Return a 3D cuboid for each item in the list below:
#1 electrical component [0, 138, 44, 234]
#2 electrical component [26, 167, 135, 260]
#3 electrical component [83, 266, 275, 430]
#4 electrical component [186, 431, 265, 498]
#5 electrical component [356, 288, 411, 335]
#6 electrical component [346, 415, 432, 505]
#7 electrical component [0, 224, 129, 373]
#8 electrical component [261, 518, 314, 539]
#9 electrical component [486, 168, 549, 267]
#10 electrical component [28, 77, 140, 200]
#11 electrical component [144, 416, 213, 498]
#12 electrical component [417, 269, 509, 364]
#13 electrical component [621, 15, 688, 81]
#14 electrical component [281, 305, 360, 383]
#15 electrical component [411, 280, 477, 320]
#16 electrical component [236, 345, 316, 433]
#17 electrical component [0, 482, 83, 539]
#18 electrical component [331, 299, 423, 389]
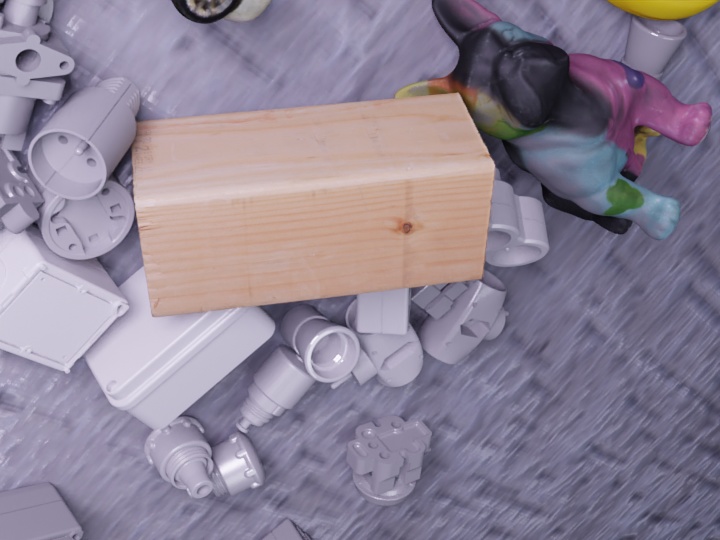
[{"bbox_3d":[-0.216,-0.039,0.595,0.055,0.066,0.048,-35,175,17],"label":"electrical component"},{"bbox_3d":[-0.168,-0.042,0.636,0.055,0.047,0.055,-21,135,-23],"label":"electrical component"},{"bbox_3d":[-0.125,0.039,0.716,0.113,0.078,0.057,-40,142,-2],"label":"electrical component"},{"bbox_3d":[-0.110,0.161,0.860,0.062,0.048,0.048,-25,137,-8],"label":"electrical component"},{"bbox_3d":[0.000,0.000,0.799,0.076,0.047,0.083,3,117,5],"label":"electrical component"},{"bbox_3d":[0.024,0.172,0.962,0.078,0.058,0.057,-15,129,-29],"label":"electrical component"},{"bbox_3d":[-0.194,0.015,0.659,0.061,0.061,0.096,-46,147,5],"label":"electrical component"},{"bbox_3d":[-0.072,0.279,0.987,0.077,0.047,0.065,-39,139,-3],"label":"electrical component"},{"bbox_3d":[0.090,-0.055,0.815,0.052,0.073,0.138,-22,153,35],"label":"electrical component"},{"bbox_3d":[-0.149,-0.079,0.603,0.043,0.081,0.043,5,126,7],"label":"electrical component"},{"bbox_3d":[-0.132,0.145,0.813,0.048,0.062,0.048,-21,135,-23],"label":"electrical component"},{"bbox_3d":[0.097,0.039,0.915,0.079,0.043,0.077,14,115,-44],"label":"electrical component"},{"bbox_3d":[0.223,-0.163,0.842,0.044,0.044,0.065,-12,136,-30],"label":"electrical component"},{"bbox_3d":[-0.033,0.052,0.807,0.044,0.065,0.044,-9,112,-24],"label":"electrical component"},{"bbox_3d":[0.064,0.002,0.857,0.055,0.048,0.066,-41,140,10],"label":"electrical component"},{"bbox_3d":[-0.068,0.094,0.836,0.078,0.040,0.040,-49,139,8],"label":"electrical component"},{"bbox_3d":[-0.248,0.194,0.772,0.096,0.061,0.061,-5,128,-45],"label":"electrical component"},{"bbox_3d":[0.006,0.067,0.867,0.079,0.043,0.077,-35,139,-8],"label":"electrical component"}]
